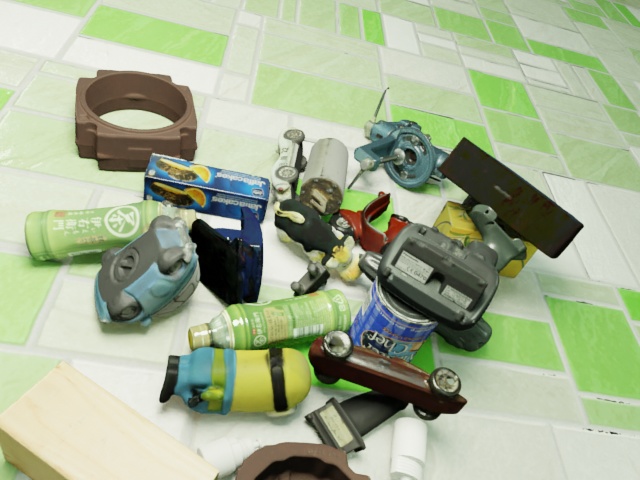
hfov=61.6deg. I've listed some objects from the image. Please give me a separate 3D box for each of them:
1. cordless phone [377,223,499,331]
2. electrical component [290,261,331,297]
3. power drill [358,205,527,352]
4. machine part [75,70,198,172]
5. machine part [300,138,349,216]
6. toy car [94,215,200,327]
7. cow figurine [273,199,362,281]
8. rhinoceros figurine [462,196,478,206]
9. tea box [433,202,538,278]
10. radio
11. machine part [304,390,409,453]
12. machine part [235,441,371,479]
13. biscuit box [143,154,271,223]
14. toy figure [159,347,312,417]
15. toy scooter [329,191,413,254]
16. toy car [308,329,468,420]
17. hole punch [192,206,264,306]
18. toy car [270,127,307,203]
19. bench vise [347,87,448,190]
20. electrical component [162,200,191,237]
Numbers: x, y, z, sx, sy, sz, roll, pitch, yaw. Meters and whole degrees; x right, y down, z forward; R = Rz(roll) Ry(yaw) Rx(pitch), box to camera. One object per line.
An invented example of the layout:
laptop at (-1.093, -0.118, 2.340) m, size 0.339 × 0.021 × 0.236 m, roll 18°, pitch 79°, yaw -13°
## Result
cordless phone at (0.172, 0.023, 0.719) m, size 0.147 × 0.088 × 0.184 m, roll 32°, pitch 34°, yaw 12°
electrical component at (-0.015, 0.065, 0.810) m, size 0.021 × 0.094 × 0.063 m, roll 42°, pitch 86°, yaw 19°
power drill at (0.202, 0.041, 0.829) m, size 0.232 × 0.086 × 0.207 m, roll 45°, pitch 77°, yaw 0°
machine part at (-0.325, -0.215, 0.955) m, size 0.201 × 0.087 × 0.202 m, roll -1°, pitch 47°, yaw -20°
machine part at (0.011, -0.117, 0.967) m, size 0.079 × 0.079 × 0.243 m, roll 16°, pitch 34°, yaw -5°
toy car at (-0.218, 0.047, 0.721) m, size 0.102 × 0.162 × 0.109 m, roll 42°, pitch 14°, yaw -51°
cow figurine at (0.000, -0.003, 0.848) m, size 0.167 × 0.098 × 0.068 m, roll 35°, pitch 80°, yaw 16°
rhinoceros figurine at (0.323, -0.092, 1.047) m, size 0.073 × 0.112 × 0.190 m, roll 19°, pitch 24°, yaw 6°
tea box at (0.288, 0.001, 0.957) m, size 0.170 × 0.098 × 0.068 m, roll 9°, pitch 45°, yaw -9°
radio at (0.313, -0.067, 0.876) m, size 0.230 × 0.073 × 0.131 m, roll 45°, pitch 18°, yaw 24°
machine part at (0.055, 0.226, 0.700) m, size 0.139 × 0.039 × 0.084 m, roll -21°, pitch 49°, yaw -32°
machine part at (-0.020, 0.308, 0.580) m, size 0.179 × 0.056 × 0.179 m, roll 10°, pitch 44°, yaw -10°
biscuit box at (-0.186, -0.083, 0.893) m, size 0.203 × 0.062 × 0.059 m, roll 10°, pitch 46°, yaw -10°
toy figure at (-0.100, 0.171, 0.659) m, size 0.180 × 0.089 × 0.082 m, roll 10°, pitch 53°, yaw -14°
toy scooter at (0.115, -0.021, 0.927) m, size 0.184 × 0.075 × 0.135 m, roll 29°, pitch 54°, yaw 15°
toy car at (0.083, 0.167, 0.675) m, size 0.202 × 0.089 × 0.053 m, roll 17°, pitch 48°, yaw 5°
hole punch at (-0.116, 0.025, 0.771) m, size 0.092 × 0.142 × 0.116 m, roll -21°, pitch 46°, yaw -39°
toy car at (-0.057, -0.129, 0.971) m, size 0.056 × 0.073 × 0.202 m, roll 1°, pitch 45°, yaw 6°
bench vise at (0.143, -0.181, 1.066) m, size 0.240 × 0.128 × 0.224 m, roll -23°, pitch 59°, yaw -43°
electrical component at (-0.228, -0.019, 0.832) m, size 0.102 × 0.045 × 0.078 m, roll 34°, pitch 18°, yaw 11°
